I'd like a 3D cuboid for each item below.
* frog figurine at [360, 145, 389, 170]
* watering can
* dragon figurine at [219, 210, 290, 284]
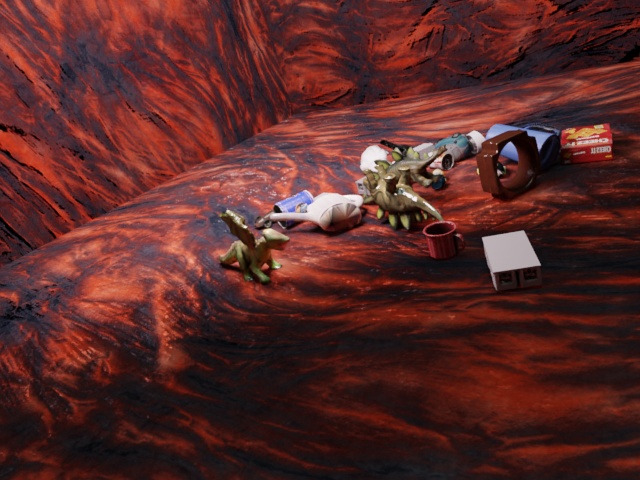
[{"bbox_3d":[0.237,-0.341,2.266,0.136,0.121,0.163,-28,19,26],"label":"frog figurine"},{"bbox_3d":[0.006,-0.093,1.851,0.349,0.102,0.227,-16,23,-12],"label":"watering can"},{"bbox_3d":[-0.243,0.006,1.636,0.411,0.238,0.124,8,36,41],"label":"dragon figurine"}]
